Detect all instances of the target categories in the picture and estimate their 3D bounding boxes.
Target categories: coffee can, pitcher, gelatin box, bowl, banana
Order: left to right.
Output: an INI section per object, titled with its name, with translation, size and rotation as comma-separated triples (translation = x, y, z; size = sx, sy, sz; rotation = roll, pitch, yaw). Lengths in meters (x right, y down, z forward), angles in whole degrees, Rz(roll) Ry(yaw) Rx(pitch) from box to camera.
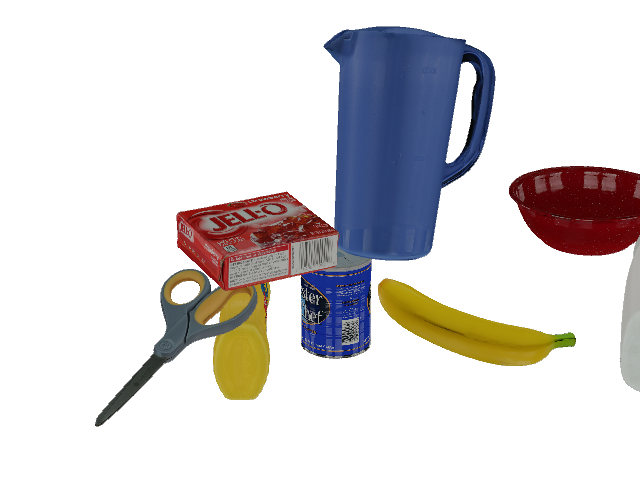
[gelatin box]
translation = -0.043, -0.002, 0.723
size = 0.089, 0.030, 0.073
rotation = -12, 30, -28
[coffee can]
translation = 0.022, 0.083, 1.526
size = 0.103, 0.140, 0.103
rotation = 0, 21, 0
[pitcher]
translation = 0.088, -0.105, 1.148
size = 0.149, 0.243, 0.144
rotation = 11, 13, 31
[banana]
translation = 0.121, 0.075, 0.946
size = 0.198, 0.037, 0.069
rotation = 18, 14, 32
[bowl]
translation = 0.276, -0.027, 1.106
size = 0.162, 0.055, 0.162
rotation = -2, 23, 1

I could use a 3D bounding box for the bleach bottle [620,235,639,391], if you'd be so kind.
[bleach bottle]
translation = 0.271, 0.035, 0.760
size = 0.103, 0.068, 0.250
rotation = 9, 21, 17

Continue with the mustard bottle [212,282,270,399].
[mustard bottle]
translation = -0.084, 0.081, 1.157
size = 0.058, 0.096, 0.191
rotation = -1, 28, -2

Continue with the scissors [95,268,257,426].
[scissors]
translation = -0.142, 0.083, 0.935
size = 0.096, 0.016, 0.201
rotation = 31, 48, 33
